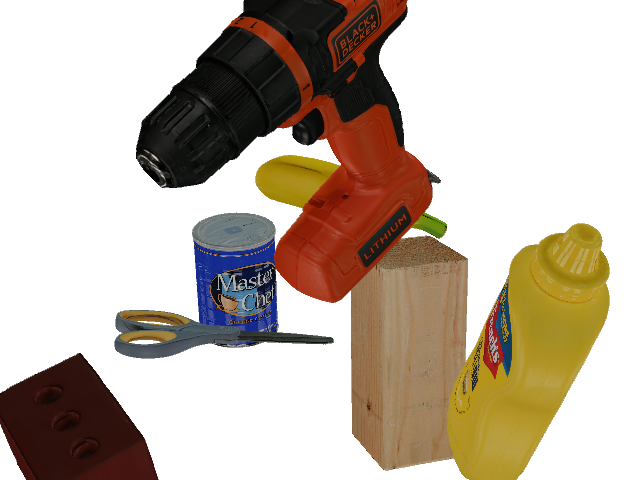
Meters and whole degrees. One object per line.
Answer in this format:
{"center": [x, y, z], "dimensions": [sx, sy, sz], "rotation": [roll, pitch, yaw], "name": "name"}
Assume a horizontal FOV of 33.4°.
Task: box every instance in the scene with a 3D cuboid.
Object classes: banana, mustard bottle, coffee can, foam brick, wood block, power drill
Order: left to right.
{"center": [-0.121, 0.106, 0.532], "dimensions": [0.052, 0.051, 0.078], "rotation": [-26, 42, -24], "name": "foam brick"}
{"center": [-0.106, 0.049, 1.343], "dimensions": [0.103, 0.140, 0.103], "rotation": [-1, 25, 0], "name": "coffee can"}
{"center": [-0.004, -0.050, 0.559], "dimensions": [0.057, 0.184, 0.187], "rotation": [33, -24, 30], "name": "power drill"}
{"center": [0.001, -0.035, 0.797], "dimensions": [0.198, 0.037, 0.069], "rotation": [21, -15, 46], "name": "banana"}
{"center": [0.086, 0.109, 1.058], "dimensions": [0.090, 0.206, 0.091], "rotation": [-6, 18, -19], "name": "wood block"}
{"center": [0.125, 0.060, 0.630], "dimensions": [0.058, 0.096, 0.192], "rotation": [14, -42, 0], "name": "mustard bottle"}

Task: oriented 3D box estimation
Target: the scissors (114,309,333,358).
{"center": [-0.096, 0.091, 0.962], "dimensions": [0.202, 0.016, 0.096], "rotation": [8, 18, 12], "name": "scissors"}
